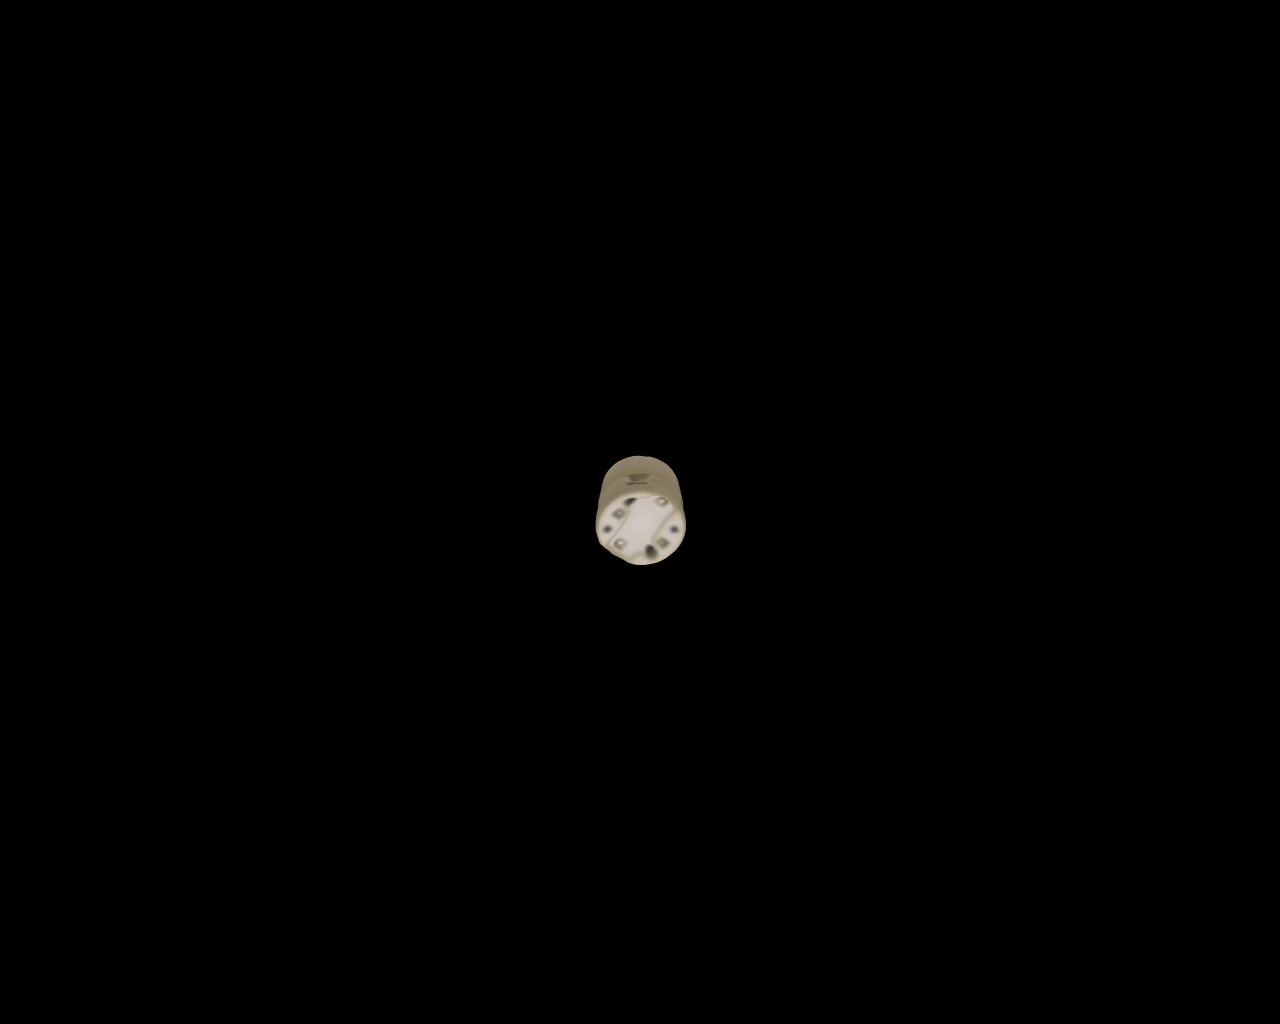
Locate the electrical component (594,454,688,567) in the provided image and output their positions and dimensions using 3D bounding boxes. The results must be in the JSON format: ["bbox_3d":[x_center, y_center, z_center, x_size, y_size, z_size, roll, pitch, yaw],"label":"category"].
[{"bbox_3d":[0.001,-0.003,0.650,0.055,0.055,0.047,0,34,0],"label":"electrical component"}]
